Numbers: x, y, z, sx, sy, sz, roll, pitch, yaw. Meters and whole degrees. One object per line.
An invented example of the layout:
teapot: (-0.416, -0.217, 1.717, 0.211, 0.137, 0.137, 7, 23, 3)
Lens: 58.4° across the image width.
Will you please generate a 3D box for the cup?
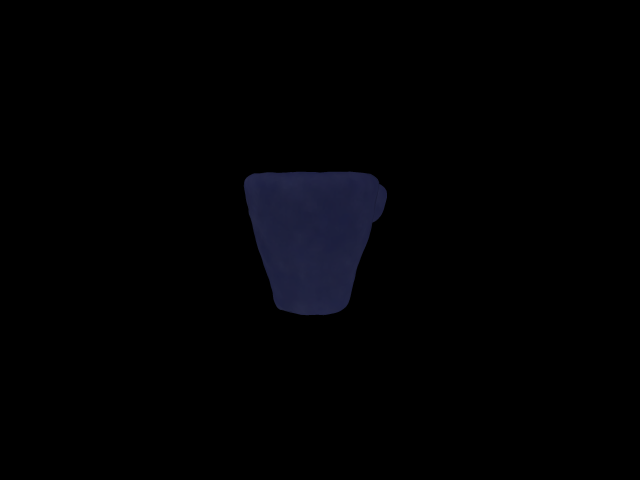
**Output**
cup: (0.004, 0.001, 0.400, 0.118, 0.095, 0.091, -4, 6, -43)
